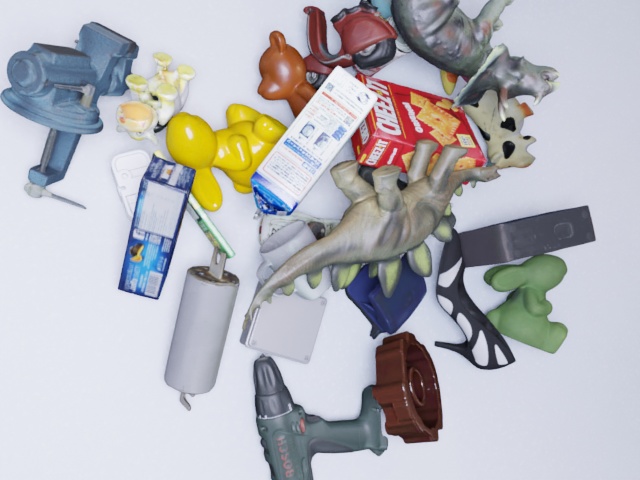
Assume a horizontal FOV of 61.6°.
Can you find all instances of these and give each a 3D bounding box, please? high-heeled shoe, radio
[{"bbox_3d":[0.278,0.107,0.945,0.145,0.086,0.248,5,101,15],"label":"high-heeled shoe"},{"bbox_3d":[0.385,-0.006,0.997,0.230,0.131,0.073,-12,88,-22],"label":"radio"}]

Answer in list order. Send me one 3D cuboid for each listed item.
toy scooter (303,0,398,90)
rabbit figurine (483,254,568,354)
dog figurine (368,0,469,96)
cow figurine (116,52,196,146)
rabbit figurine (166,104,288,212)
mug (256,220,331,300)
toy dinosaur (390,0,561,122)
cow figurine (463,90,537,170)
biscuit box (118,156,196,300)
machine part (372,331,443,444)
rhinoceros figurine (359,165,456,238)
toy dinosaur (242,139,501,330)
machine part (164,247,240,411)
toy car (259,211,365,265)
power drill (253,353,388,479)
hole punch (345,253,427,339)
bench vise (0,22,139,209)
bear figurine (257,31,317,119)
[{"bbox_3d":[0.032,-0.329,0.869,0.075,0.184,0.135,-19,94,-58],"label":"toy scooter"},{"bbox_3d":[0.384,0.100,0.999,0.159,0.121,0.170,22,92,3],"label":"rabbit figurine"},{"bbox_3d":[0.199,-0.363,0.968,0.191,0.108,0.219,-29,99,-22],"label":"dog figurine"},{"bbox_3d":[-0.238,-0.184,0.755,0.068,0.098,0.167,24,44,-5],"label":"cow figurine"},{"bbox_3d":[-0.155,-0.132,0.792,0.173,0.122,0.162,5,121,-51],"label":"rabbit figurine"},{"bbox_3d":[-0.035,0.043,0.797,0.109,0.081,0.107,-47,111,-30],"label":"mug"},{"bbox_3d":[0.195,-0.347,0.855,0.404,0.131,0.192,31,79,-16],"label":"toy dinosaur"},{"bbox_3d":[0.334,-0.216,1.010,0.195,0.127,0.085,53,28,4],"label":"cow figurine"},{"bbox_3d":[-0.223,-0.010,0.727,0.059,0.202,0.063,17,36,-13],"label":"biscuit box"},{"bbox_3d":[0.145,0.240,0.873,0.179,0.056,0.179,41,39,-45],"label":"machine part"},{"bbox_3d":[0.145,-0.071,0.919,0.190,0.112,0.073,32,73,-8],"label":"rhinoceros figurine"},{"bbox_3d":[0.087,-0.019,0.776,0.471,0.105,0.198,-20,115,-23],"label":"toy dinosaur"},{"bbox_3d":[-0.170,0.127,0.768,0.079,0.079,0.243,10,103,-21],"label":"machine part"},{"bbox_3d":[-0.002,-0.003,0.883,0.202,0.056,0.073,9,82,-20],"label":"toy car"},{"bbox_3d":[0.002,0.283,0.849,0.207,0.086,0.232,-4,88,-26],"label":"power drill"},{"bbox_3d":[0.124,0.089,0.911,0.115,0.092,0.142,49,67,-15],"label":"hole punch"},{"bbox_3d":[-0.337,-0.169,0.720,0.129,0.224,0.240,25,109,-7],"label":"bench vise"},{"bbox_3d":[-0.044,-0.215,0.852,0.195,0.120,0.132,46,75,-11],"label":"bear figurine"}]
